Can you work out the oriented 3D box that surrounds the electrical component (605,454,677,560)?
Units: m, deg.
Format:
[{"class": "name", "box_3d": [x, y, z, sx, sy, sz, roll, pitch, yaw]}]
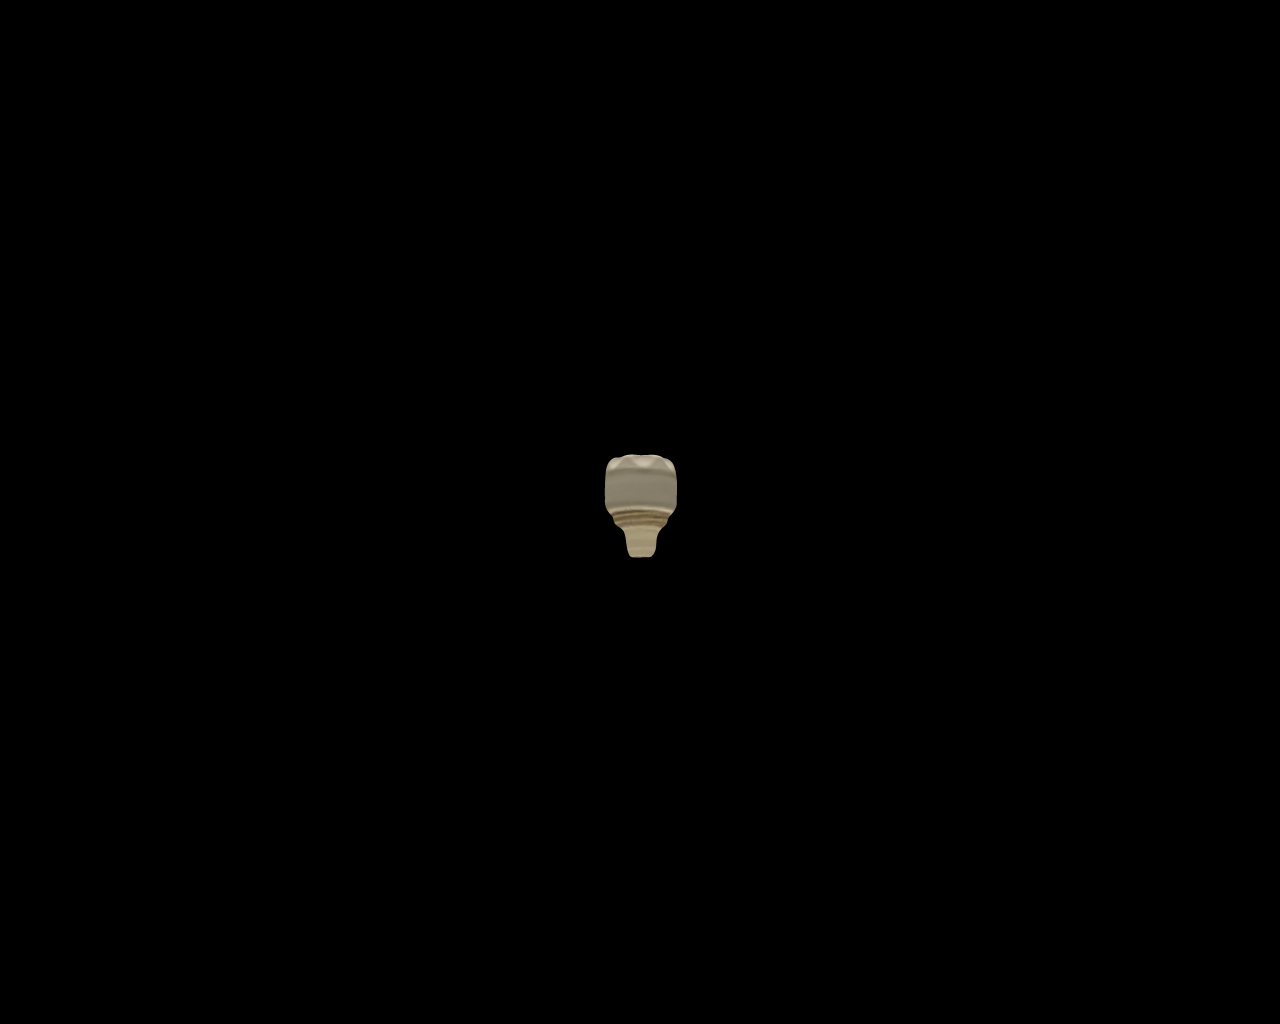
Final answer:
[{"class": "electrical component", "box_3d": [0.001, -0.003, 0.650, 0.043, 0.062, 0.043, 0, -7, 0]}]
